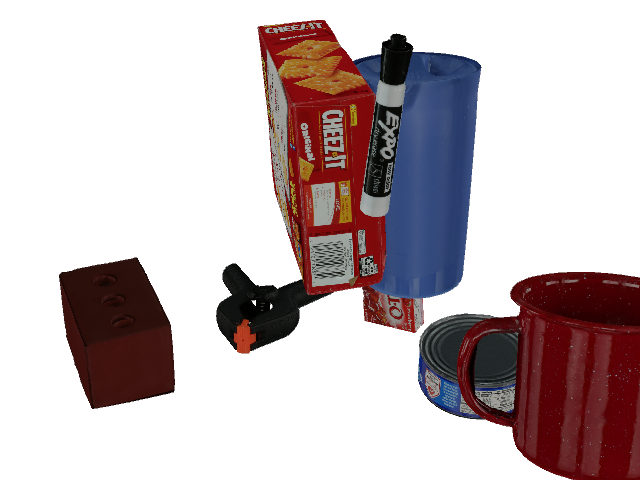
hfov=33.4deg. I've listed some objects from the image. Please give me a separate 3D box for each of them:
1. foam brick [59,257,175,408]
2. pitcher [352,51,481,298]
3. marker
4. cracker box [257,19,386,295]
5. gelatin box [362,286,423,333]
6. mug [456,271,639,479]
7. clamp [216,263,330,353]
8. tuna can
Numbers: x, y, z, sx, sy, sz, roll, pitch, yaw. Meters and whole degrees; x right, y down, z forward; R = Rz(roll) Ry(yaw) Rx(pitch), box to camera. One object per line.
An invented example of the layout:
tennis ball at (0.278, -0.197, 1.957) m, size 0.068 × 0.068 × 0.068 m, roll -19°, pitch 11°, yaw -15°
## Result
foam brick at (-0.126, 0.056, 0.656) m, size 0.052 × 0.051 × 0.078 m, roll -11°, pitch 36°, yaw -21°
pitcher at (0.102, -0.072, 1.112) m, size 0.149 × 0.243 × 0.145 m, roll -8°, pitch 23°, yaw -14°
marker at (0.040, -0.070, 0.659) m, size 0.020 × 0.121 × 0.020 m, roll 4°, pitch 34°, yaw -3°
cracker box at (-0.001, -0.078, 0.898) m, size 0.072 × 0.164 × 0.214 m, roll -8°, pitch 27°, yaw -6°
gelatin box at (0.089, 0.065, 1.330) m, size 0.073 × 0.089 × 0.030 m, roll 11°, pitch 32°, yaw 30°
mug at (0.125, 0.066, 0.523) m, size 0.117 × 0.081 × 0.093 m, roll 1°, pitch 14°, yaw -1°
clamp at (-0.064, 0.060, 1.046) m, size 0.120 × 0.039 × 0.171 m, roll 1°, pitch 17°, yaw 20°
tuna can at (0.114, 0.091, 0.775) m, size 0.086 × 0.034 × 0.086 m, roll 0°, pitch 31°, yaw 0°
